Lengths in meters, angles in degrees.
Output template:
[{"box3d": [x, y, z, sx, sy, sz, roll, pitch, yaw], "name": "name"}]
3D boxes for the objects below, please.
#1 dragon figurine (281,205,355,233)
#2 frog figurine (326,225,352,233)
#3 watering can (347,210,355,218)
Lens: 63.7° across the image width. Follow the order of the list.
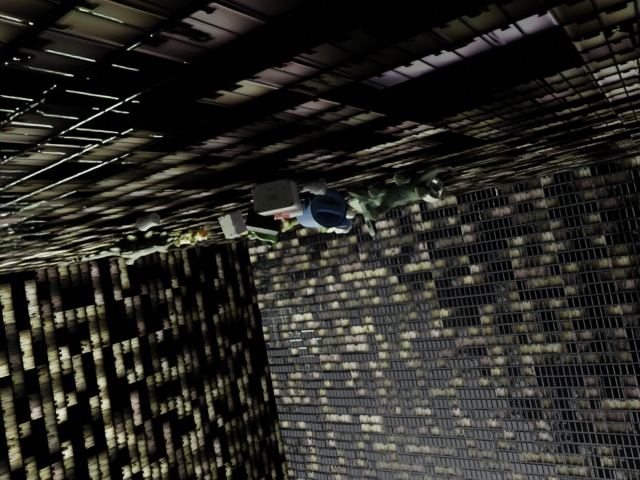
[{"box3d": [0.007, -0.117, 2.319, 0.407, 0.123, 0.242, -21, 166, 23], "name": "dragon figurine"}, {"box3d": [0.073, -0.086, 2.460, 0.136, 0.163, 0.121, -44, 134, 14], "name": "frog figurine"}, {"box3d": [-0.035, -0.111, 2.078, 0.348, 0.104, 0.223, 3, 177, -5], "name": "watering can"}]
